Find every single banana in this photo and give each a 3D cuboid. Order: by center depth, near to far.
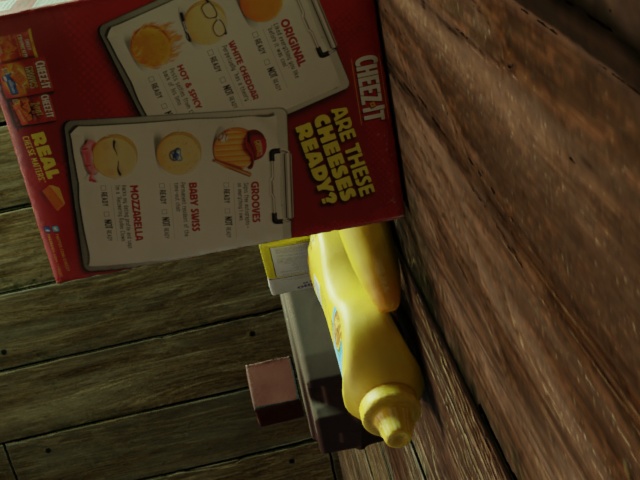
[{"bbox_3d":[0.025,-0.034,0.769,0.198,0.037,0.069,-105,-10,-50],"label":"banana"}]

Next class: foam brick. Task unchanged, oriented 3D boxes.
[{"bbox_3d":[-0.049,0.166,1.164,0.078,0.053,0.051,87,170,-67],"label":"foam brick"}]

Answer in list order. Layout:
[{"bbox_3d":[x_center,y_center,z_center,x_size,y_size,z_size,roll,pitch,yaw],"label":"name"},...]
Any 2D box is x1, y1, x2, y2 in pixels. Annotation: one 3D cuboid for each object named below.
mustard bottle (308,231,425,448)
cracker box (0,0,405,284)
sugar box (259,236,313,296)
[{"bbox_3d":[0.035,0.073,0.771,0.191,0.058,0.096,-106,4,-51],"label":"mustard bottle"},{"bbox_3d":[-0.070,-0.077,0.626,0.072,0.213,0.164,-104,3,-64],"label":"cracker box"},{"bbox_3d":[-0.006,0.001,0.922,0.176,0.093,0.048,91,167,-76],"label":"sugar box"}]
